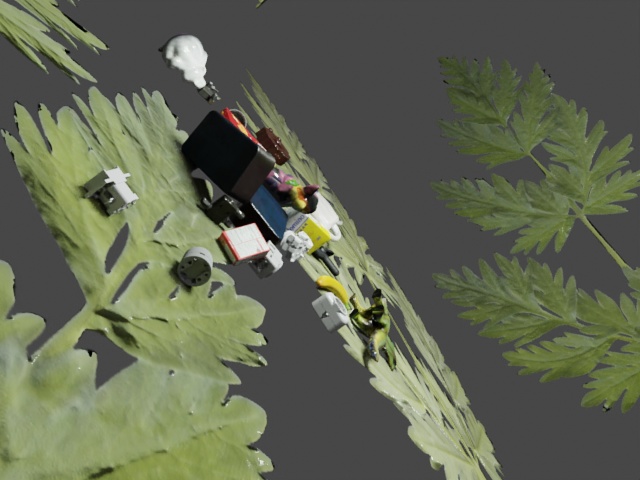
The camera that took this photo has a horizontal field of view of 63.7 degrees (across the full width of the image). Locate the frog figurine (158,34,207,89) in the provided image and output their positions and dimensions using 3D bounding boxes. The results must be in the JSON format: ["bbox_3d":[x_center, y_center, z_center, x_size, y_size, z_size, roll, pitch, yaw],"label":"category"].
[{"bbox_3d":[-0.414,-0.554,1.607,0.139,0.121,0.160,-21,83,-45],"label":"frog figurine"}]

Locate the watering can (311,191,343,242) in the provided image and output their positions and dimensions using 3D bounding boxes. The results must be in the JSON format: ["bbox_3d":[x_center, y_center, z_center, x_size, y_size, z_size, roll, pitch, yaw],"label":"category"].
[{"bbox_3d":[0.006,-0.098,1.944,0.224,0.103,0.351,53,12,-4],"label":"watering can"}]

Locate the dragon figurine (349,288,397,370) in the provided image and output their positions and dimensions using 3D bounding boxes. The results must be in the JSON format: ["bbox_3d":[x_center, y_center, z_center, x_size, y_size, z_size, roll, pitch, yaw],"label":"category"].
[{"bbox_3d":[0.193,0.299,1.601,0.239,0.121,0.419,57,18,-26],"label":"dragon figurine"}]
